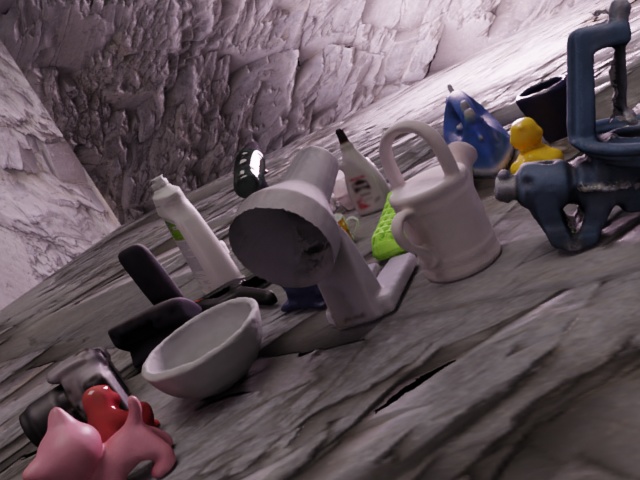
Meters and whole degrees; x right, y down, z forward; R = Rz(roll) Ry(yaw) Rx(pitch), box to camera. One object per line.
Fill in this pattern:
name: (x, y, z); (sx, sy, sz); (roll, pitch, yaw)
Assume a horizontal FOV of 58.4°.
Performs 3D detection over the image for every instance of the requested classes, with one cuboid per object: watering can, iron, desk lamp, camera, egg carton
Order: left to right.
camera: (-0.361, 0.224, 0.833); (0.137, 0.101, 0.142); (-34, 16, -18)
desk lamp: (0.006, 0.002, 0.693); (0.117, 0.214, 0.203); (-18, 19, 32)
egg carton: (0.080, -0.123, 1.234); (0.107, 0.069, 0.150); (-26, 16, 8)
watering can: (0.138, -0.058, 0.696); (0.100, 0.194, 0.173); (-19, 18, 30)
iron: (0.273, -0.208, 1.035); (0.118, 0.141, 0.258); (-25, 16, 13)

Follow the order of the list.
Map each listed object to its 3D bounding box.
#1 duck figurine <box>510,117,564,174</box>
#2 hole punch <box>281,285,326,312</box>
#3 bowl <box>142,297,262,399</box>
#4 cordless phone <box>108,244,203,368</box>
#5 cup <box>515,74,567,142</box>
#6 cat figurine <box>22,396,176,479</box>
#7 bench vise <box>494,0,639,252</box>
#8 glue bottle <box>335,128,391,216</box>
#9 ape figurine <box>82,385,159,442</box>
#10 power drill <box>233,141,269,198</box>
duck figurine: (0.313, -0.139, 0.855); (0.077, 0.086, 0.105); (-20, 18, 28)
hole punch: (-0.016, 0.042, 0.838); (0.100, 0.091, 0.109); (-14, 21, 43)
bowl: (-0.137, 0.149, 0.733); (0.167, 0.075, 0.167); (-26, 16, 8)
cordless phone: (-0.294, 0.102, 0.946); (0.147, 0.185, 0.094); (-26, 16, 8)
cup: (0.387, -0.219, 0.963); (0.091, 0.095, 0.118); (-22, 17, 21)
cat figurine: (-0.234, 0.218, 0.601); (0.128, 0.118, 0.067); (-34, 17, -18)
bench vise: (0.270, -0.105, 0.567); (0.207, 0.220, 0.121); (-27, 16, 7)
glue bottle: (0.071, -0.132, 1.083); (0.078, 0.173, 0.037); (-19, 19, 31)
ape figurine: (-0.249, 0.214, 0.690); (0.077, 0.092, 0.076); (-19, 18, 30)
power drill: (-0.127, -0.110, 1.288); (0.075, 0.209, 0.229); (-25, 16, 11)
